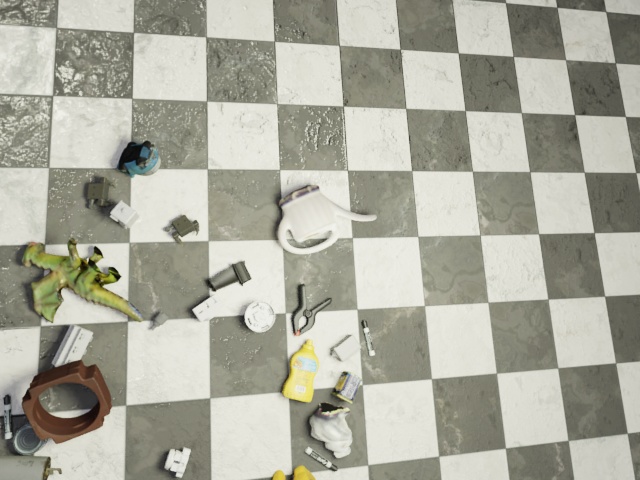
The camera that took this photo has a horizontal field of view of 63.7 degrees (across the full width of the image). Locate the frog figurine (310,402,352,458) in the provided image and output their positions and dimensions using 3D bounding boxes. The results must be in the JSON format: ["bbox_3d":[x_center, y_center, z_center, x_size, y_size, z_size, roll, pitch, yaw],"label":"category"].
[{"bbox_3d":[0.036,0.610,1.623,0.137,0.123,0.160,-4,88,20],"label":"frog figurine"}]

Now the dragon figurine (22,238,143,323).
[{"bbox_3d":[-0.753,0.152,1.572,0.243,0.122,0.411,-38,86,0],"label":"dragon figurine"}]

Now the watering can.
[{"bbox_3d":[0.005,-0.089,1.768,0.350,0.103,0.225,-24,84,-15],"label":"watering can"}]
